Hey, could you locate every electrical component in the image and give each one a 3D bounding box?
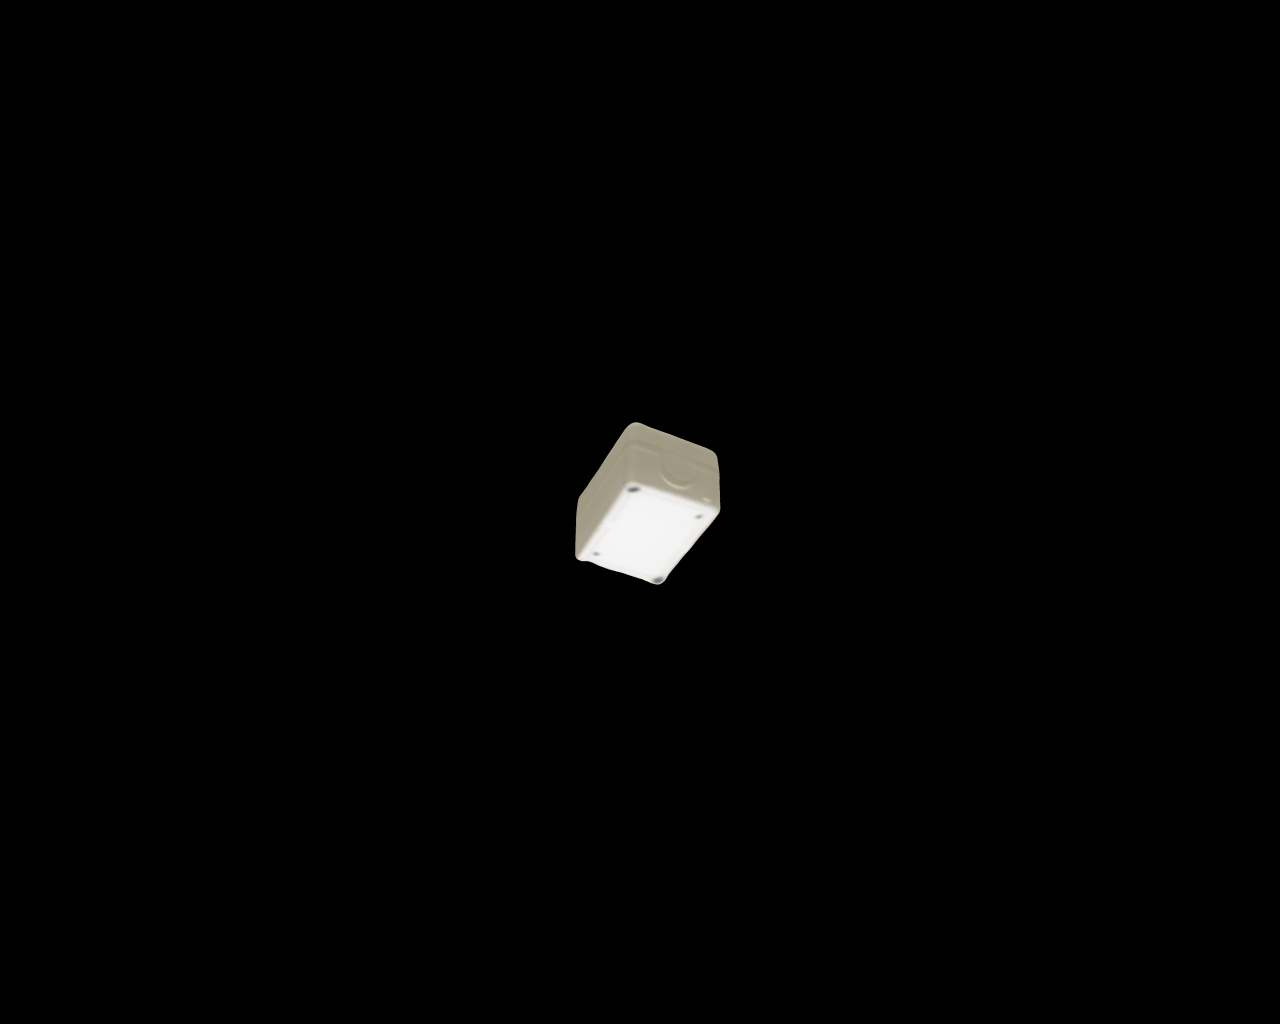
[{"bbox_3d":[0.001,-0.003,0.650,0.062,0.061,0.096,19,-46,-19],"label":"electrical component"}]
